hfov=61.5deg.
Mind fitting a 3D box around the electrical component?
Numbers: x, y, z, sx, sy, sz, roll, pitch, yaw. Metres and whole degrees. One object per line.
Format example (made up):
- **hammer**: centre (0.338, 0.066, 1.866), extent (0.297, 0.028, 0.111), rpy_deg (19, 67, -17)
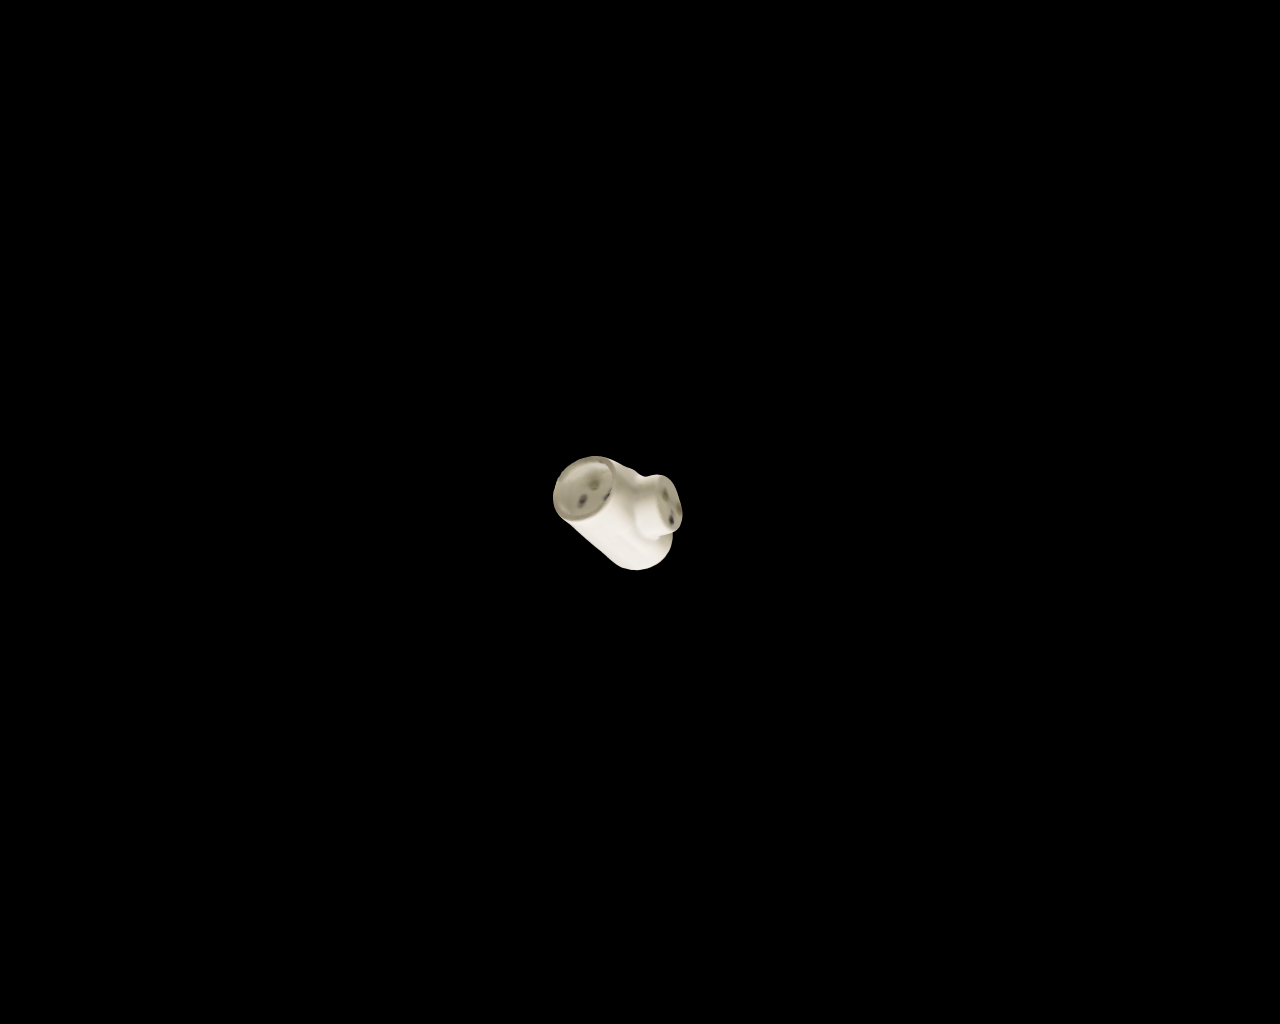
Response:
- **electrical component**: centre (0.001, -0.003, 0.650), extent (0.079, 0.043, 0.077), rpy_deg (-14, -32, 24)
